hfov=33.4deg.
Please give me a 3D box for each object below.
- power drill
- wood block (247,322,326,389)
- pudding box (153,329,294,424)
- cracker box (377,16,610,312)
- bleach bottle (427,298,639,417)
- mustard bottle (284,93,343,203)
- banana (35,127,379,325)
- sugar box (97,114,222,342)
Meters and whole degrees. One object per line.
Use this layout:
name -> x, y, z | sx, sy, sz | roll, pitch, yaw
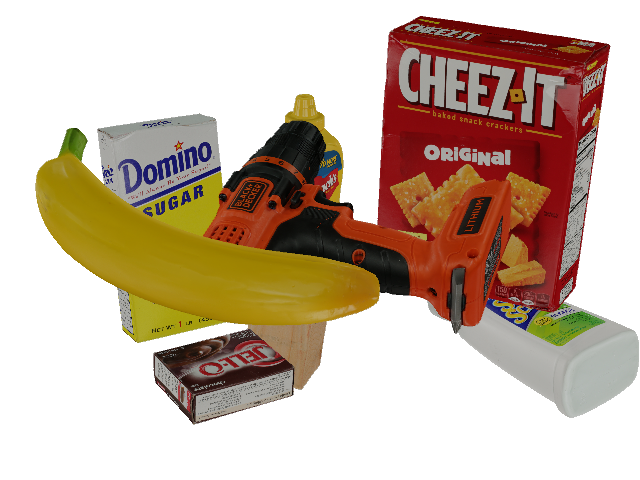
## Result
power drill -> 0.026, -0.015, 0.701 | 0.188, 0.057, 0.184 | 8, 40, 17
wood block -> -0.040, 0.081, 1.438 | 0.090, 0.206, 0.090 | 13, 20, 12
pudding box -> -0.094, 0.131, 1.043 | 0.113, 0.039, 0.090 | -14, 27, -30
cracker box -> 0.134, -0.062, 0.872 | 0.164, 0.214, 0.072 | 14, 28, 25
bleach bottle -> 0.182, 0.082, 1.041 | 0.102, 0.068, 0.251 | -20, 28, -29
mustard bottle -> -0.017, -0.059, 1.121 | 0.096, 0.192, 0.058 | -20, 31, -39
banana -> -0.070, 0.000, 0.509 | 0.198, 0.069, 0.037 | 27, -27, 21
sugar box -> -0.126, -0.011, 0.889 | 0.093, 0.176, 0.048 | -13, 20, -26
